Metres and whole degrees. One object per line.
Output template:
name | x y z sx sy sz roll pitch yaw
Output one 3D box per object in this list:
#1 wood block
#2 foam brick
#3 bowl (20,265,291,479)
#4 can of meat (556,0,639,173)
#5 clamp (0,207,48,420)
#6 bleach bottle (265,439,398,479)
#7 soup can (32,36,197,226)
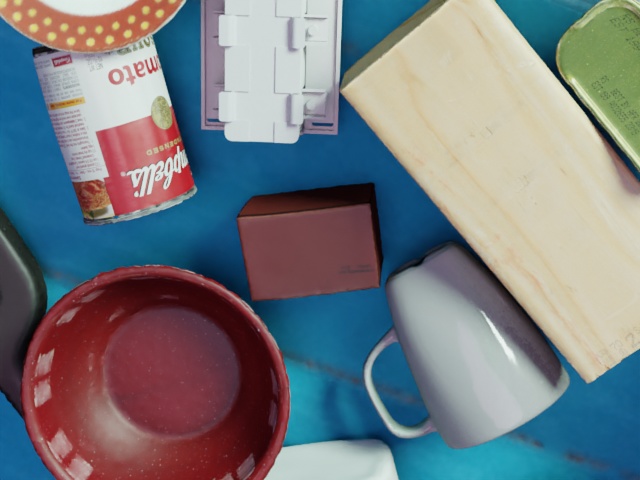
wood block | 0.112 -0.037 0.585 0.090 0.090 0.206 -39 100 13
foam brick | -0.004 0.001 0.625 0.078 0.051 0.053 -6 106 6
bowl | -0.096 0.089 0.651 0.162 0.055 0.162 1 100 4
can of meat | 0.175 -0.079 0.554 0.058 0.083 0.102 -42 79 26
clamp | -0.228 0.067 0.667 0.164 0.036 0.210 -4 107 -1
bleach bottle | 0.021 0.256 0.694 0.102 0.068 0.251 -8 108 8
soup can | -0.116 -0.067 0.605 0.068 0.068 0.102 -12 105 8
